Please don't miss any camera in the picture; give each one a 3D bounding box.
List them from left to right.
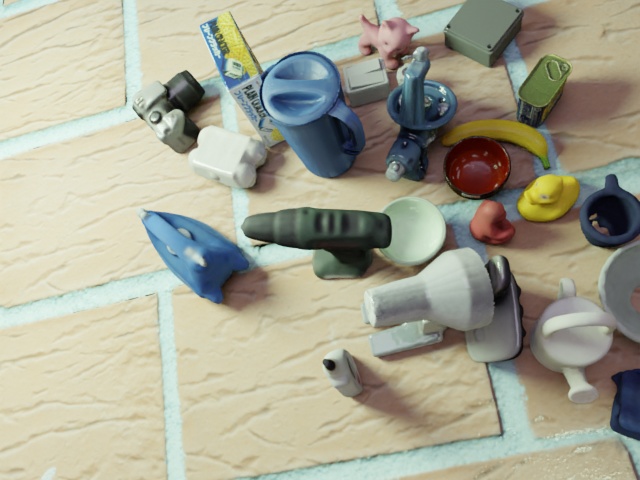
[{"bbox_3d":[-0.299,-0.277,1.168,0.137,0.101,0.143,-42,68,-2],"label":"camera"}]

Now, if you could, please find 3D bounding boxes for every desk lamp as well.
[{"bbox_3d":[0.154,0.103,0.875,0.203,0.214,0.118,-17,69,8],"label":"desk lamp"}]

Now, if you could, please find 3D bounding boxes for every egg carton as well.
[{"bbox_3d":[-0.182,-0.161,1.119,0.150,0.069,0.107,18,77,18],"label":"egg carton"}]

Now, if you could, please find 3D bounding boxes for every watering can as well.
[{"bbox_3d":[0.367,0.140,0.822,0.101,0.194,0.172,-24,68,5],"label":"watering can"}]

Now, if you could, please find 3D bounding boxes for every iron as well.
[{"bbox_3d":[-0.261,0.001,1.047,0.257,0.142,0.119,34,83,21],"label":"iron"}]

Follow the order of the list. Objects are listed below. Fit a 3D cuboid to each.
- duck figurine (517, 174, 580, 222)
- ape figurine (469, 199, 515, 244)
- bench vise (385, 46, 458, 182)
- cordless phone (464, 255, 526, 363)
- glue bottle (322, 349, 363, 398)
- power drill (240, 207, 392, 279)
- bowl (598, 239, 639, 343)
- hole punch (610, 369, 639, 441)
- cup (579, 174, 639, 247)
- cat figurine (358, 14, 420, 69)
[{"bbox_3d":[0.381,-0.080,0.949,0.104,0.086,0.077,-24,68,5],"label":"duck figurine"},{"bbox_3d":[0.287,-0.035,0.953,0.076,0.092,0.078,-12,70,10],"label":"ape figurine"},{"bbox_3d":[0.169,-0.206,0.968,0.121,0.220,0.207,1,73,14],"label":"bench vise"},{"bbox_3d":[0.263,0.105,0.863,0.094,0.185,0.147,-8,71,11],"label":"cordless phone"},{"bbox_3d":[0.029,0.203,0.894,0.037,0.173,0.078,-25,68,5],"label":"glue bottle"},{"bbox_3d":[0.009,0.003,0.945,0.229,0.209,0.075,-4,71,13],"label":"power drill"},{"bbox_3d":[0.506,0.086,0.871,0.167,0.075,0.167,-4,72,12],"label":"bowl"},{"bbox_3d":[0.478,0.239,0.819,0.108,0.091,0.101,13,76,17],"label":"hole punch"},{"bbox_3d":[0.455,-0.037,0.912,0.091,0.095,0.118,2,73,14],"label":"cup"},{"bbox_3d":[0.127,-0.393,1.095,0.127,0.118,0.067,34,83,21],"label":"cat figurine"}]
